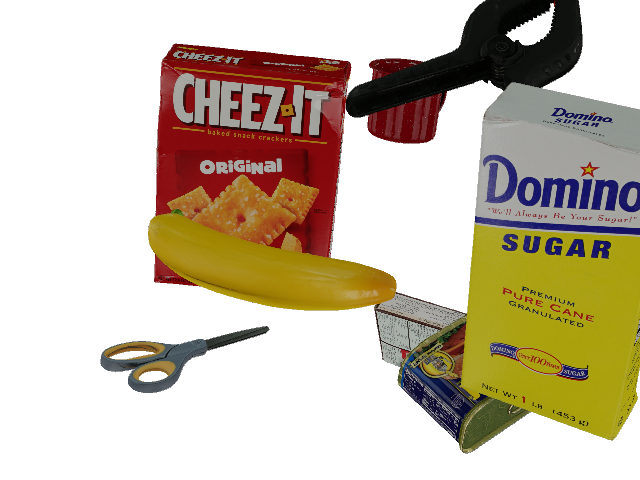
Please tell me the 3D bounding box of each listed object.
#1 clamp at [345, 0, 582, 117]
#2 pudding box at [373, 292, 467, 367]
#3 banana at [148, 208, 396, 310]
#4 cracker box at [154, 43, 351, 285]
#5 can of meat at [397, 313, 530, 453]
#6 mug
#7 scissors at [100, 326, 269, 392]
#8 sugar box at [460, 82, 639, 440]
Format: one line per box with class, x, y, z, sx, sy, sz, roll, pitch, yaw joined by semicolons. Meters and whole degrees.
clamp;0.145;-0.129;0.821;0.165;0.209;0.036;37;-22;28
pudding box;0.121;0.112;1.221;0.114;0.090;0.039;15;45;28
banana;-0.048;0.011;0.695;0.198;0.037;0.069;19;37;33
cracker box;-0.064;-0.060;0.973;0.164;0.214;0.072;6;23;1
can of meat;0.128;0.115;0.892;0.101;0.057;0.084;-27;50;-28
mug;0.107;-0.165;1.257;0.093;0.081;0.117;24;28;38
scissors;-0.135;0.128;1.160;0.201;0.016;0.096;-4;28;-22
sugar box;0.126;0.014;0.553;0.093;0.176;0.048;17;40;26
